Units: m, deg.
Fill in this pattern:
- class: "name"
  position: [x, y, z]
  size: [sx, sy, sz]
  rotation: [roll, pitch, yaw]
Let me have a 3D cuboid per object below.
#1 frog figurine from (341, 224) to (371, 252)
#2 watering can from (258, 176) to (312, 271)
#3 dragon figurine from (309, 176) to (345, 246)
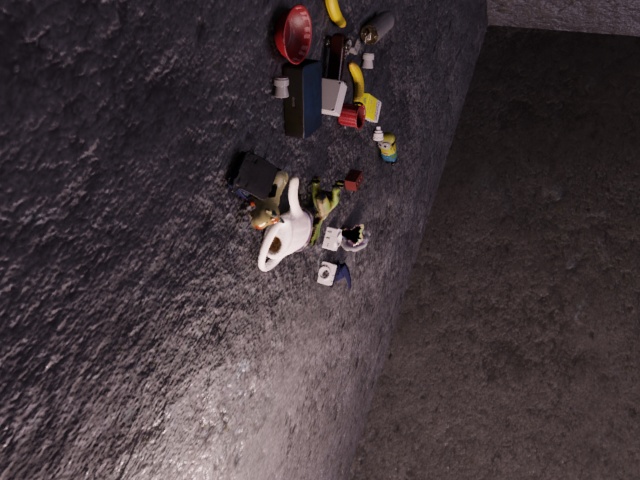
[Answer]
- class: "frog figurine"
  position: [0.159, -0.002, 2.282]
  size: [0.137, 0.124, 0.157]
  rotation: [-39, 162, -1]
- class: "watering can"
  position: [-0.095, -0.053, 1.644]
  size: [0.226, 0.105, 0.342]
  rotation: [-20, 138, -62]
- class: "dragon figurine"
  position: [0.005, -0.091, 1.804]
  size: [0.416, 0.122, 0.239]
  rotation: [-66, 167, -70]
